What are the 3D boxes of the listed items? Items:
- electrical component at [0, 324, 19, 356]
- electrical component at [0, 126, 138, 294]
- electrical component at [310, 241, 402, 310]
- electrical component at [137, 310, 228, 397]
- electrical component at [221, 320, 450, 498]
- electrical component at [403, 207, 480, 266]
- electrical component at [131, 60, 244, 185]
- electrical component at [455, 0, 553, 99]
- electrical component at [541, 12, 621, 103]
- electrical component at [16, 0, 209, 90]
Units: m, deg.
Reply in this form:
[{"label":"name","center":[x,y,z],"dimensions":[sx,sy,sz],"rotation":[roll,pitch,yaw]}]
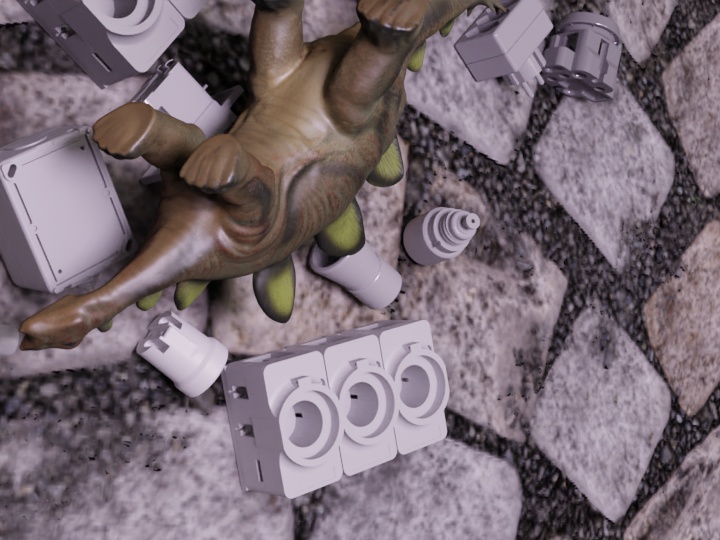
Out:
[{"label":"electrical component","center":[-0.223,0.036,0.602],"dimensions":[0.062,0.048,0.048],"rotation":[14,79,-45]},{"label":"electrical component","center":[-0.181,-0.030,0.633],"dimensions":[0.062,0.061,0.096],"rotation":[-33,116,-35]},{"label":"electrical component","center":[0.000,0.000,0.788],"dimensions":[0.065,0.044,0.044],"rotation":[41,63,-36]},{"label":"electrical component","center":[-0.115,0.053,0.692],"dimensions":[0.046,0.040,0.040],"rotation":[41,63,-23]},{"label":"electrical component","center":[-0.013,0.093,0.758],"dimensions":[0.150,0.062,0.089],"rotation":[-13,96,-39]},{"label":"electrical component","center":[0.065,-0.029,0.822],"dimensions":[0.040,0.078,0.040],"rotation":[6,76,-26]},{"label":"electrical component","center":[-0.117,-0.097,0.696],"dimensions":[0.063,0.042,0.081],"rotation":[48,60,-25]},{"label":"electrical component","center":[0.130,-0.180,0.899],"dimensions":[0.076,0.047,0.065],"rotation":[53,58,-24]},{"label":"electrical component","center":[0.197,-0.190,0.948],"dimensions":[0.078,0.058,0.057],"rotation":[22,77,-36]},{"label":"electrical component","center":[-0.134,-0.200,0.675],"dimensions":[0.089,0.062,0.150],"rotation":[48,60,-27]}]
